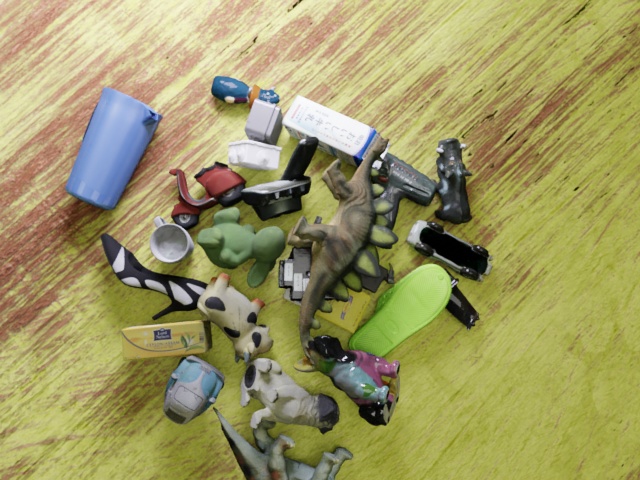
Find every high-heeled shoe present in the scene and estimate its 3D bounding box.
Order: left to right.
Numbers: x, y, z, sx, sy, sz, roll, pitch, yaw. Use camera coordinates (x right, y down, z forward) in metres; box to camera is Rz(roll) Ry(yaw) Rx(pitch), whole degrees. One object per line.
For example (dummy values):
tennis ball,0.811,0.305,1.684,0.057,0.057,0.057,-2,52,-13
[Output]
high-heeled shoe,-0.354,0.058,1.164,0.145,0.086,0.248,-35,92,-8

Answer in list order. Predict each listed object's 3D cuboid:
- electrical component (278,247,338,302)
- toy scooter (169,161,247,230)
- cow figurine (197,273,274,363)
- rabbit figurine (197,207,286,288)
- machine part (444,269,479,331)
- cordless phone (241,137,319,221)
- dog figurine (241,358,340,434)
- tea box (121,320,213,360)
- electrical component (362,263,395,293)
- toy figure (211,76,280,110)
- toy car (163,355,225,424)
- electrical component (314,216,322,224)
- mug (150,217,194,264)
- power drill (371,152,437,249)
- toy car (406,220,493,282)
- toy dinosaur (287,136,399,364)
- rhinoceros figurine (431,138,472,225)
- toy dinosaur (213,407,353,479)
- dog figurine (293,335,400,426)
electrical component,-0.022,0.073,1.141,0.134,0.058,0.115,3,77,-4
toy scooter,-0.260,-0.117,1.184,0.184,0.075,0.135,-28,86,0
cow figurine,-0.176,0.175,1.141,0.194,0.085,0.127,42,61,-20
rabbit figurine,-0.150,0.021,1.133,0.170,0.121,0.158,0,120,25
machine part,0.303,0.136,1.203,0.084,0.039,0.139,-38,86,-10
cordless phone,-0.075,-0.135,1.121,0.146,0.184,0.089,-19,64,-34
dog figurine,-0.061,0.330,1.158,0.190,0.172,0.121,19,123,-35
tea box,-0.321,0.210,1.141,0.170,0.098,0.068,-4,86,-1
electrical component,0.116,0.073,1.196,0.102,0.045,0.078,36,84,1
toy figure,-0.166,-0.330,1.213,0.154,0.058,0.064,15,91,-6
toy car,-0.277,0.322,1.108,0.109,0.103,0.161,36,120,-4
electrical component,-0.002,-0.004,1.209,0.063,0.021,0.094,23,84,-1
mug,-0.319,0.003,1.154,0.081,0.107,0.109,-38,84,-6
power drill,0.127,-0.095,1.199,0.232,0.086,0.207,24,78,8
toy car,0.293,0.024,1.204,0.202,0.056,0.073,28,78,-1
toy dinosaur,0.038,0.010,1.078,0.198,0.105,0.471,28,89,-4
rhinoceros figurine,0.290,-0.128,1.188,0.073,0.112,0.190,-7,93,-1
toy dinosaur,-0.065,0.503,1.123,0.405,0.131,0.192,21,84,6
dog figurine,0.057,0.289,1.147,0.219,0.191,0.108,16,46,23
